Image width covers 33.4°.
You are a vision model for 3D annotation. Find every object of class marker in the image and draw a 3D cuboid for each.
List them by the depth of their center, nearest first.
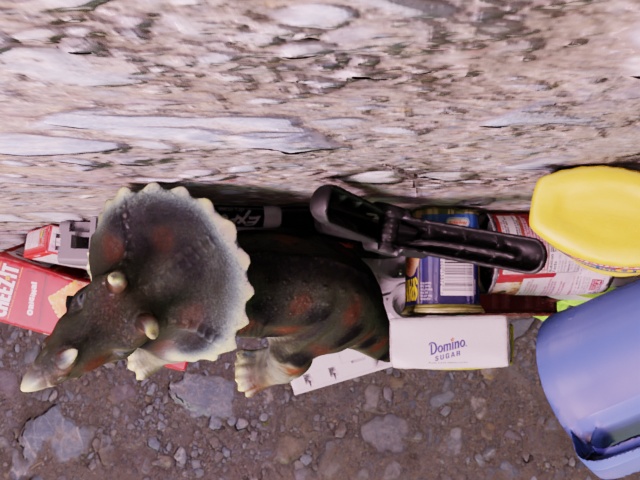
[{"bbox_3d":[-0.063,-0.018,0.822,0.121,0.020,0.020,1,175,-13],"label":"marker"}]

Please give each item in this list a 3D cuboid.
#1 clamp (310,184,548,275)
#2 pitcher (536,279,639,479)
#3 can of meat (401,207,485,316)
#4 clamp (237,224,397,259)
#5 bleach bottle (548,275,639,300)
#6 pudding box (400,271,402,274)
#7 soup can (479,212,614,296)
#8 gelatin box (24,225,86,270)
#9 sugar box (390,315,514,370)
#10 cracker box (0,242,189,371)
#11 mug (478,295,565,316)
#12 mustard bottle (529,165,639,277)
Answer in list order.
[{"bbox_3d":[0.041,-0.010,0.767,0.164,0.036,0.210,16,177,-22],"label":"clamp"},{"bbox_3d":[0.291,0.079,0.795,0.144,0.149,0.243,5,151,-42],"label":"pitcher"},{"bbox_3d":[0.100,0.020,0.878,0.057,0.084,0.102,1,175,-3],"label":"can of meat"},{"bbox_3d":[-0.006,0.001,0.929,0.171,0.039,0.120,0,174,1],"label":"clamp"},{"bbox_3d":[0.310,0.010,0.901,0.102,0.068,0.251,5,170,-37],"label":"bleach bottle"},{"bbox_3d":[0.040,0.040,1.198,0.090,0.039,0.113,-30,169,13],"label":"pudding box"},{"bbox_3d":[0.182,0.011,0.873,0.102,0.068,0.068,0,175,-8],"label":"soup can"},{"bbox_3d":[-0.231,0.009,1.030,0.089,0.030,0.073,13,169,-29],"label":"gelatin box"},{"bbox_3d":[0.115,0.088,0.897,0.093,0.048,0.176,-2,176,12],"label":"sugar box"},{"bbox_3d":[-0.232,0.066,1.120,0.213,0.072,0.164,17,-179,-6],"label":"cracker box"},{"bbox_3d":[0.200,0.034,1.051,0.093,0.081,0.117,4,174,-35],"label":"mug"},{"bbox_3d":[0.195,-0.007,0.708,0.096,0.058,0.191,9,178,16],"label":"mustard bottle"}]
